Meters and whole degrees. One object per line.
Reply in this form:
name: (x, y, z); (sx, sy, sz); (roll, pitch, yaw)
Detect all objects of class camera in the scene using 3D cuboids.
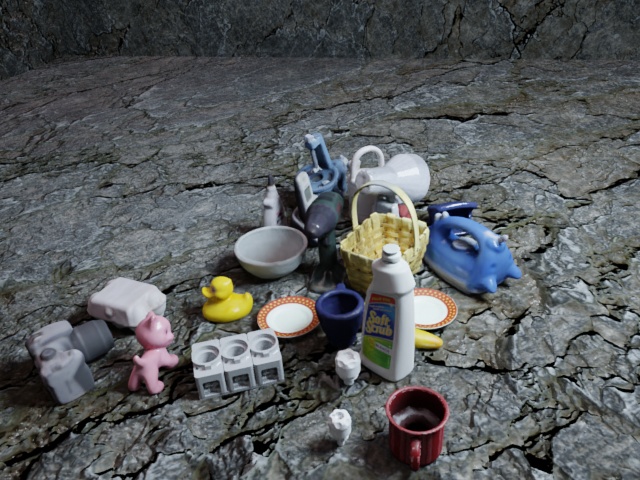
camera: (-0.445, 0.199, 1.038); (0.137, 0.101, 0.142); (-25, 37, -31)

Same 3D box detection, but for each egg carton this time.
egg carton: (-0.396, 0.134, 1.171); (0.150, 0.069, 0.107); (10, 34, 22)

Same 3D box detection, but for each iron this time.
iron: (0.305, 0.008, 1.237); (0.119, 0.141, 0.257); (-23, 36, -29)

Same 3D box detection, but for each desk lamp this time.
desk lamp: (0.153, -0.083, 1.335); (0.204, 0.214, 0.117); (-26, 38, -33)

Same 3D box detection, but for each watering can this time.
watering can: (0.116, -0.152, 1.471); (0.101, 0.194, 0.172); (-27, 38, -33)

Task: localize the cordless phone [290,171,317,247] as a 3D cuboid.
cordless phone: (-0.018, -0.092, 1.394); (0.094, 0.185, 0.148); (7, 33, 17)

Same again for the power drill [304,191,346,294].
power drill: (0.011, 0.004, 1.209); (0.075, 0.209, 0.229); (2, 31, 9)

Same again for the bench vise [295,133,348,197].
bench vise: (-0.001, -0.199, 1.537); (0.121, 0.220, 0.207); (6, 32, 15)

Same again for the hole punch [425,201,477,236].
hole punch: (0.321, -0.068, 1.410); (0.109, 0.091, 0.101); (-8, 31, -7)

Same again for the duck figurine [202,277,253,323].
duck figurine: (-0.192, 0.114, 1.167); (0.104, 0.086, 0.077); (-5, 31, -3)

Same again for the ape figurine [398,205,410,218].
ape figurine: (0.202, -0.085, 1.451); (0.076, 0.092, 0.077); (-5, 31, -2)

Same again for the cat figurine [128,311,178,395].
cat figurine: (-0.302, 0.189, 1.022); (0.067, 0.118, 0.128); (2, 31, 9)

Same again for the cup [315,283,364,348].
cup: (0.038, 0.146, 1.081); (0.091, 0.095, 0.117); (-2, 31, 3)

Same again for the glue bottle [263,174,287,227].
glue bottle: (-0.114, -0.080, 1.397); (0.037, 0.173, 0.078); (8, 33, 19)

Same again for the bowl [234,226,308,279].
bowl: (-0.108, 0.038, 1.294); (0.167, 0.075, 0.167); (-3, 31, 2)
